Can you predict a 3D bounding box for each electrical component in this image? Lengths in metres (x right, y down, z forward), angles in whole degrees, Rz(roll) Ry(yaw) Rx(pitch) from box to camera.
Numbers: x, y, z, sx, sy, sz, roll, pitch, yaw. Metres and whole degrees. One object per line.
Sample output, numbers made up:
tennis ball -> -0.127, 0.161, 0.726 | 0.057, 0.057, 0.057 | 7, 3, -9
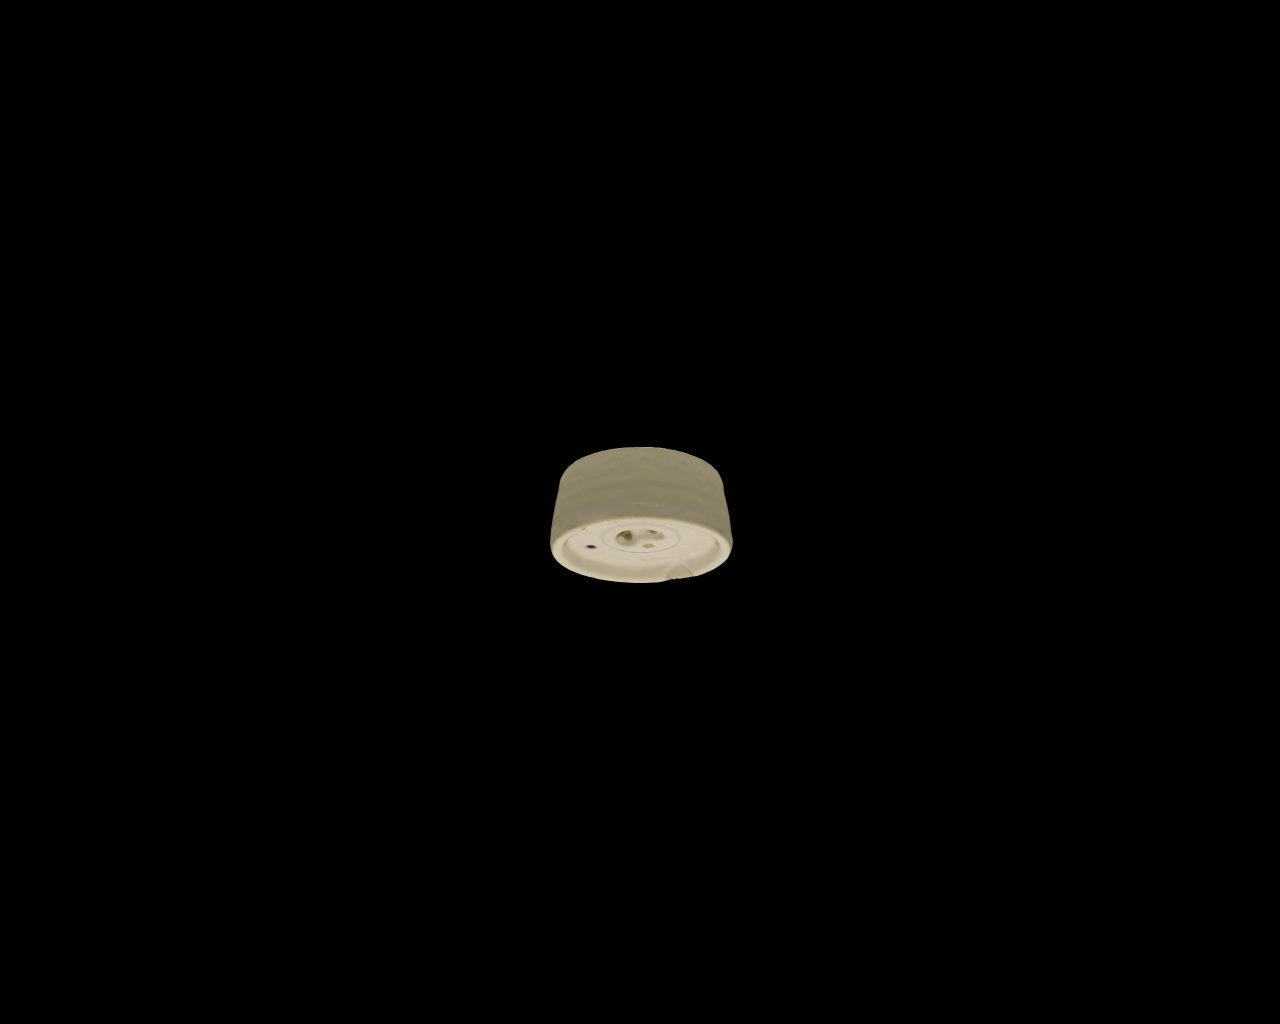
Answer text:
electrical component -> 0.001, -0.003, 0.650 | 0.108, 0.060, 0.108 | 0, -23, 0
